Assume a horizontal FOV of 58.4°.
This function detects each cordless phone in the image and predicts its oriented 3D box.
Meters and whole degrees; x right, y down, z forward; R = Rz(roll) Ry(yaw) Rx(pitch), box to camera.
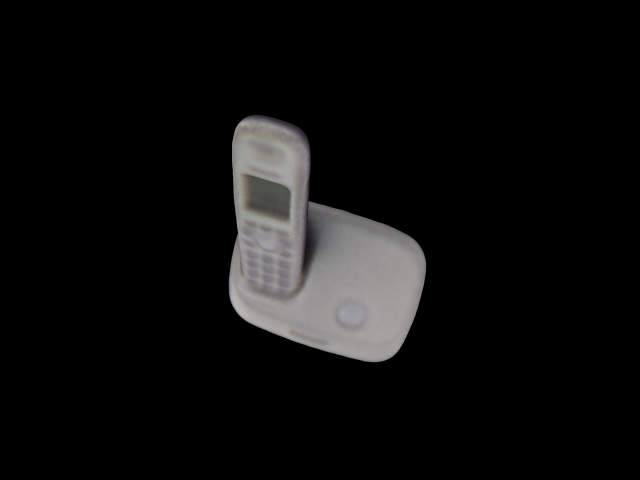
[{"bbox_3d":[0.004,0.001,0.400,0.147,0.185,0.094,14,58,10],"label":"cordless phone"}]
